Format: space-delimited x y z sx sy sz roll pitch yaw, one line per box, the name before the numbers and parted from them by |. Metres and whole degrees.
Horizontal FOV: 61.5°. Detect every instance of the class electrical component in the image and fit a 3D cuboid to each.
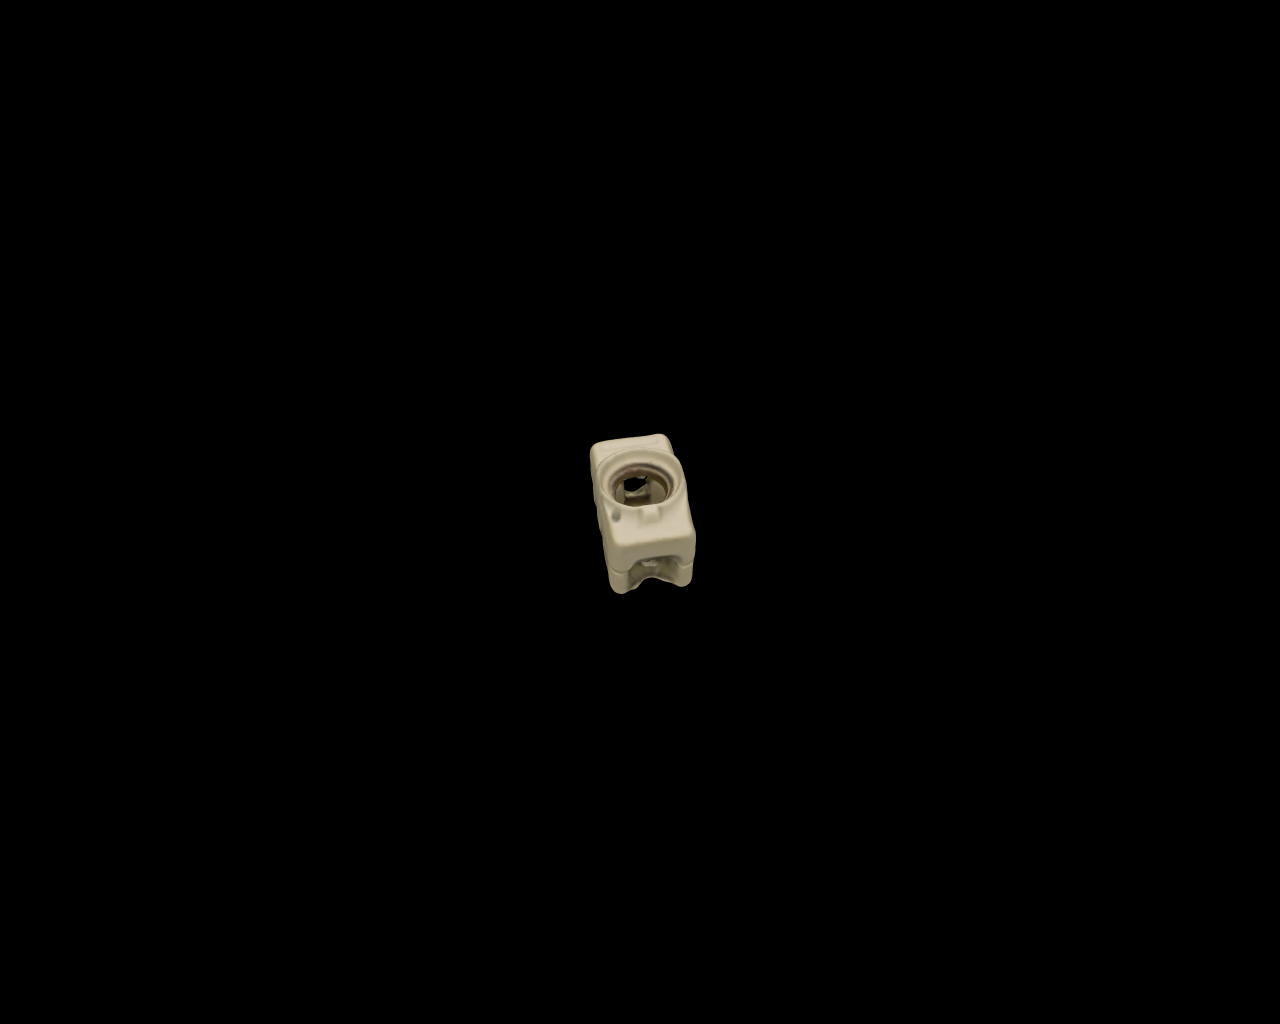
electrical component | 0.001 -0.003 0.650 0.050 0.090 0.055 -7 -43 -7
